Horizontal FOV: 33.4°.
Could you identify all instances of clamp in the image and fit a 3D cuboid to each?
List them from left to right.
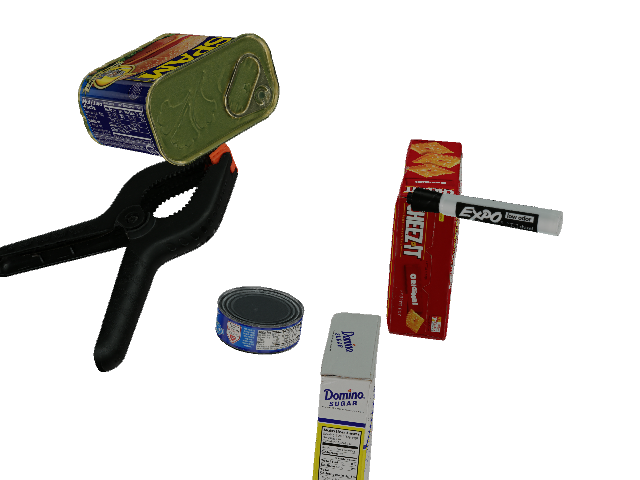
[{"bbox_3d":[-0.154,-0.007,0.851,0.165,0.209,0.036,27,-28,31],"label":"clamp"}]

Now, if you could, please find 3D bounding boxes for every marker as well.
[{"bbox_3d":[0.124,-0.023,0.817,0.121,0.020,0.020,11,4,23],"label":"marker"}]

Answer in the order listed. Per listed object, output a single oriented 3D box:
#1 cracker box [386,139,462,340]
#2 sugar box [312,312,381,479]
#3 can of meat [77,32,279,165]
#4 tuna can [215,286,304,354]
[{"bbox_3d":[0.121,-0.008,1.219,0.072,0.164,0.213,5,22,8],"label":"cracker box"},{"bbox_3d":[0.019,0.155,0.856,0.048,0.176,0.093,4,27,6],"label":"sugar box"},{"bbox_3d":[-0.092,-0.094,0.682,0.084,0.057,0.101,14,39,44],"label":"can of meat"},{"bbox_3d":[-0.060,0.078,1.053,0.086,0.034,0.086,7,22,-3],"label":"tuna can"}]
